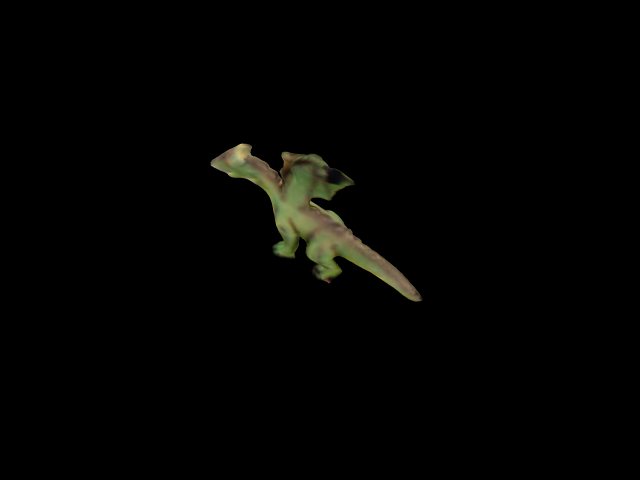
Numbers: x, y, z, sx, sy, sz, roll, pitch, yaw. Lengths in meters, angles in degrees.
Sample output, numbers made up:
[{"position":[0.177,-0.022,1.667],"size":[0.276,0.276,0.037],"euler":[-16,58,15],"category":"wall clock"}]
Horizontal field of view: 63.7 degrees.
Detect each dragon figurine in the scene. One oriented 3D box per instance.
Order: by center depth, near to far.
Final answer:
[{"position":[0.003,-0.043,0.850],"size":[0.412,0.124,0.237],"euler":[26,-25,14],"category":"dragon figurine"}]
